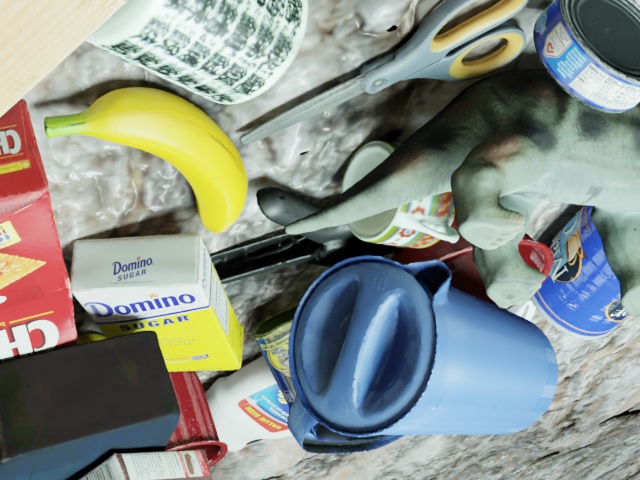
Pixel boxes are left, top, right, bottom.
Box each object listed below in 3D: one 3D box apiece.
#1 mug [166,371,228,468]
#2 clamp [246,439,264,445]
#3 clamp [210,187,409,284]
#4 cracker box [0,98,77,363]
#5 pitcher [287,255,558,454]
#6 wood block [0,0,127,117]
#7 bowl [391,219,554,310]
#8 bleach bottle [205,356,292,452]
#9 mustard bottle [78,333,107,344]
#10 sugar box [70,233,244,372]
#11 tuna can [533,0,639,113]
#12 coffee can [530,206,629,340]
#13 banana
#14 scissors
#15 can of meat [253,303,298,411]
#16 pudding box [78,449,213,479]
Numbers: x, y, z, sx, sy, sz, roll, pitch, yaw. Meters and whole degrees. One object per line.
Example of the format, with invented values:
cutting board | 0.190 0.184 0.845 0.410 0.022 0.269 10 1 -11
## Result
mug | -0.151 0.173 0.990 0.117 0.081 0.093 1 146 -38
clamp | 0.001 0.154 1.118 0.210 0.036 0.164 -24 152 -4
clamp | -0.005 0.001 0.827 0.171 0.039 0.120 5 154 -37
cracker box | -0.239 0.017 0.642 0.164 0.072 0.214 -14 154 -15
pitcher | 0.089 0.105 0.868 0.149 0.145 0.242 -6 165 36
wood block | -0.193 -0.087 0.460 0.206 0.090 0.090 -35 152 24
bowl | 0.118 0.023 0.932 0.162 0.055 0.162 -14 152 -8
bleach bottle | -0.018 0.147 1.038 0.251 0.068 0.102 -28 118 15
mustard bottle | -0.248 0.145 0.893 0.192 0.058 0.096 -29 157 14
sugar box | -0.118 0.053 0.806 0.093 0.048 0.176 -4 156 6
tuna can | 0.178 -0.122 0.673 0.085 0.086 0.034 -3 150 -33
coffee can | 0.268 0.014 0.979 0.102 0.103 0.140 -6 150 -29
banana | -0.087 -0.052 0.671 0.070 0.037 0.197 -13 157 21
scissors | 0.051 -0.103 0.694 0.202 0.016 0.096 -32 152 21
can of meat | 0.002 0.096 0.943 0.102 0.084 0.057 -24 -170 5
pudding box | -0.146 0.194 0.781 0.114 0.039 0.089 -35 154 29
